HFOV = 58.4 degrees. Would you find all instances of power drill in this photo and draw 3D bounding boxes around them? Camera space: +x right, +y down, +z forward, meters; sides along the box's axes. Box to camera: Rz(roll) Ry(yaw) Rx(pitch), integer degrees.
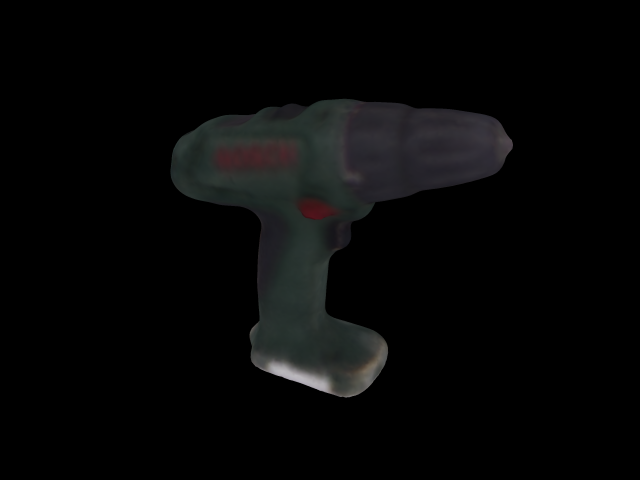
[{"bbox_3d":[0.004,0.001,0.400,0.229,0.208,0.076,13,32,22],"label":"power drill"}]
